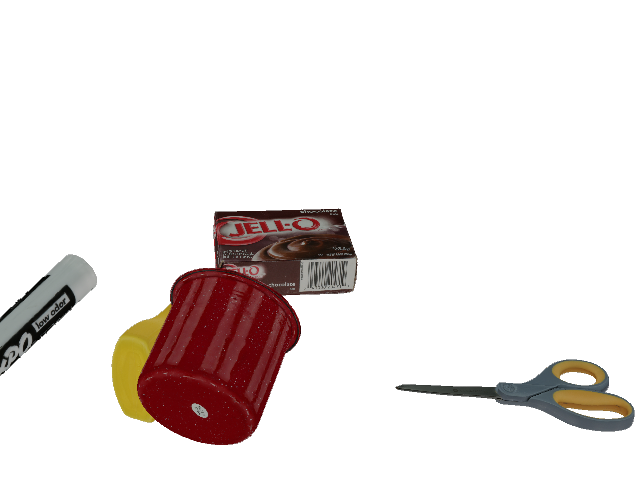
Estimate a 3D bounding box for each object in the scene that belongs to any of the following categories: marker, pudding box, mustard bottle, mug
[{"bbox_3d":[-0.137,0.049,0.440,0.020,0.020,0.121,0,36,39],"label":"marker"},{"bbox_3d":[-0.031,0.009,0.889,0.113,0.039,0.090,0,29,-9],"label":"pudding box"},{"bbox_3d":[-0.138,0.103,1.106,0.058,0.096,0.191,10,25,24],"label":"mustard bottle"},{"bbox_3d":[-0.076,0.082,0.702,0.093,0.081,0.117,41,-44,-23],"label":"mug"}]

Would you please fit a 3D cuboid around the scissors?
[{"bbox_3d":[0.171,0.123,0.929,0.202,0.016,0.096,11,29,7],"label":"scissors"}]
